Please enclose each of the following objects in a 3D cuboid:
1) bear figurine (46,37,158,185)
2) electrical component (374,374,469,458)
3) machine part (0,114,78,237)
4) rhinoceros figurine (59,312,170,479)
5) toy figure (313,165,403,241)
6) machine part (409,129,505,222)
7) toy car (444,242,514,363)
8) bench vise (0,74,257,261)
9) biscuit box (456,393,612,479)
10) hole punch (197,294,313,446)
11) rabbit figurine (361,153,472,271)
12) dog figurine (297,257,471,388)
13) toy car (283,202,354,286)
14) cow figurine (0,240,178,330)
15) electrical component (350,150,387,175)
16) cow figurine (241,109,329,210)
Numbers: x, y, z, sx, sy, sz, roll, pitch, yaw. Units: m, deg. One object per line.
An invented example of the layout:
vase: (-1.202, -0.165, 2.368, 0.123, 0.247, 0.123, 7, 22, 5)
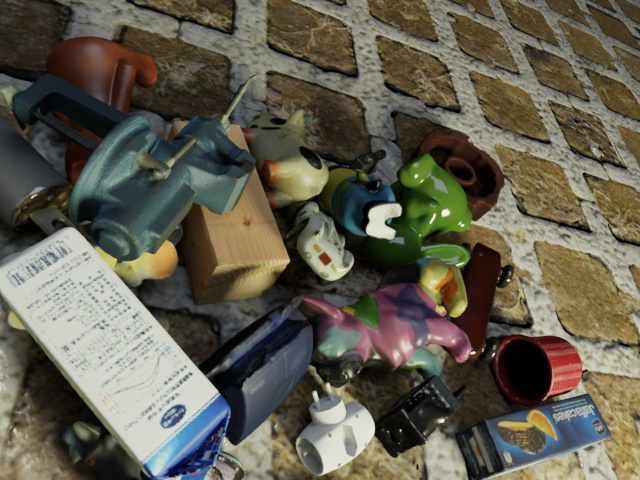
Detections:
bear figurine: (-0.258, -0.138, 0.655, 0.132, 0.120, 0.195, -9, 84, -81)
electrical component: (0.123, 0.193, 0.624, 0.119, 0.074, 0.048, -30, 75, -37)
machine part: (-0.348, -0.087, 0.574, 0.243, 0.079, 0.079, 43, 47, 8)
rhinoceros figurine: (-0.175, 0.152, 0.488, 0.112, 0.073, 0.190, -1, 57, -32)
toy figure: (0.045, -0.056, 0.723, 0.089, 0.082, 0.180, 30, 9, -24)
machine part: (0.235, -0.112, 0.936, 0.179, 0.056, 0.179, 14, 50, -18)
toy car: (0.222, 0.086, 0.777, 0.089, 0.053, 0.202, 25, 50, 3)
bench vise: (-0.192, -0.096, 0.533, 0.240, 0.129, 0.223, 31, 57, -5)
biscuit box: (0.273, 0.245, 0.677, 0.202, 0.059, 0.063, -1, 56, -30)
hole punch: (-0.062, 0.133, 0.544, 0.142, 0.116, 0.092, -34, 84, -42)
rabbit figurine: (0.134, -0.011, 0.785, 0.159, 0.121, 0.170, 45, 65, -1)
dog figurine: (0.064, 0.089, 0.649, 0.219, 0.108, 0.191, 15, 54, -17)
toy car: (-0.001, -0.002, 0.658, 0.073, 0.056, 0.202, 50, 7, -11)
cow figurine: (-0.237, 0.031, 0.548, 0.167, 0.098, 0.068, -13, 107, -38)
electrical component: (0.062, -0.109, 0.830, 0.094, 0.063, 0.021, -28, 73, -40)
cow figurine: (-0.050, -0.121, 0.740, 0.127, 0.085, 0.195, -7, 37, -25)
